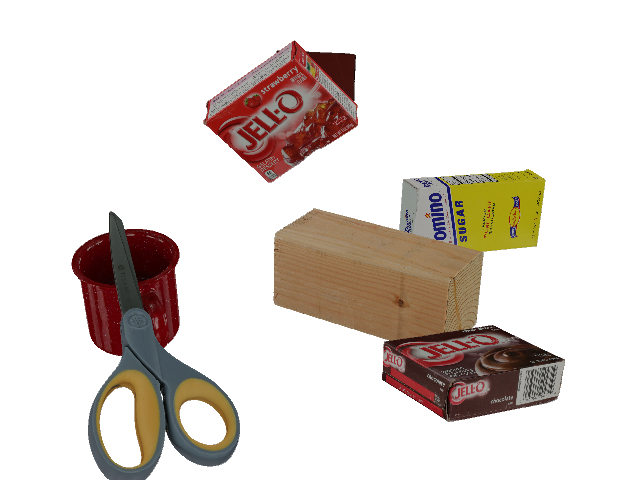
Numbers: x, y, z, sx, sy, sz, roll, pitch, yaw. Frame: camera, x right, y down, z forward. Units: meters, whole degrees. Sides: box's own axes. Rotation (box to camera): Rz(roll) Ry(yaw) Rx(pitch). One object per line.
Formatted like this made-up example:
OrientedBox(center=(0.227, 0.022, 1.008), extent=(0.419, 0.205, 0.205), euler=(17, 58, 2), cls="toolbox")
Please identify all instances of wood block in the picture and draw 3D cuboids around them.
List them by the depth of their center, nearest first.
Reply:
OrientedBox(center=(0.059, 0.042, 1.149), extent=(0.206, 0.091, 0.090), euler=(16, 28, 27), cls="wood block")

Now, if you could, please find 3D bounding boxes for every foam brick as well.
OrientedBox(center=(-0.006, -0.180, 1.164), extent=(0.078, 0.051, 0.053), euler=(0, 11, -15), cls="foam brick")

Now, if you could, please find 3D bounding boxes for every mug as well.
OrientedBox(center=(-0.161, 0.053, 0.935), extent=(0.093, 0.081, 0.117), euler=(-20, 37, -27), cls="mug")

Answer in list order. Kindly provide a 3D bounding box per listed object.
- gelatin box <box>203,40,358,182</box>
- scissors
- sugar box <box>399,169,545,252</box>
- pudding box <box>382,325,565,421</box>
OrientedBox(center=(-0.029, -0.092, 0.777), extent=(0.089, 0.030, 0.073), euler=(-31, -55, 26), cls="gelatin box")
OrientedBox(center=(-0.095, 0.062, 0.656), extent=(0.096, 0.201, 0.016), euler=(12, -46, -13), cls="scissors")
OrientedBox(center=(0.185, -0.033, 1.306), extent=(0.176, 0.093, 0.048), euler=(-7, 23, -21), cls="sugar box")
OrientedBox(center=(0.118, 0.101, 0.832), extent=(0.113, 0.039, 0.090), euler=(-3, 16, -30), cls="pudding box")
